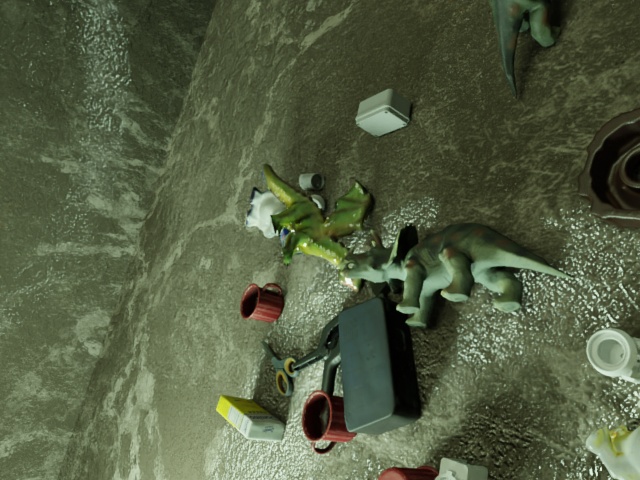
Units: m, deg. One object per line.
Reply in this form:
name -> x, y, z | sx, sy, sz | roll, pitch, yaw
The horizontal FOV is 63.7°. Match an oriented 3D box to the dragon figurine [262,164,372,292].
dragon figurine -> 0.004, -0.060, 1.201 | 0.242, 0.120, 0.419 | -18, 60, 4

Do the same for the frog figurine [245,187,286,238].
frog figurine -> -0.117, -0.071, 1.443 | 0.160, 0.121, 0.139 | 16, 75, 21
